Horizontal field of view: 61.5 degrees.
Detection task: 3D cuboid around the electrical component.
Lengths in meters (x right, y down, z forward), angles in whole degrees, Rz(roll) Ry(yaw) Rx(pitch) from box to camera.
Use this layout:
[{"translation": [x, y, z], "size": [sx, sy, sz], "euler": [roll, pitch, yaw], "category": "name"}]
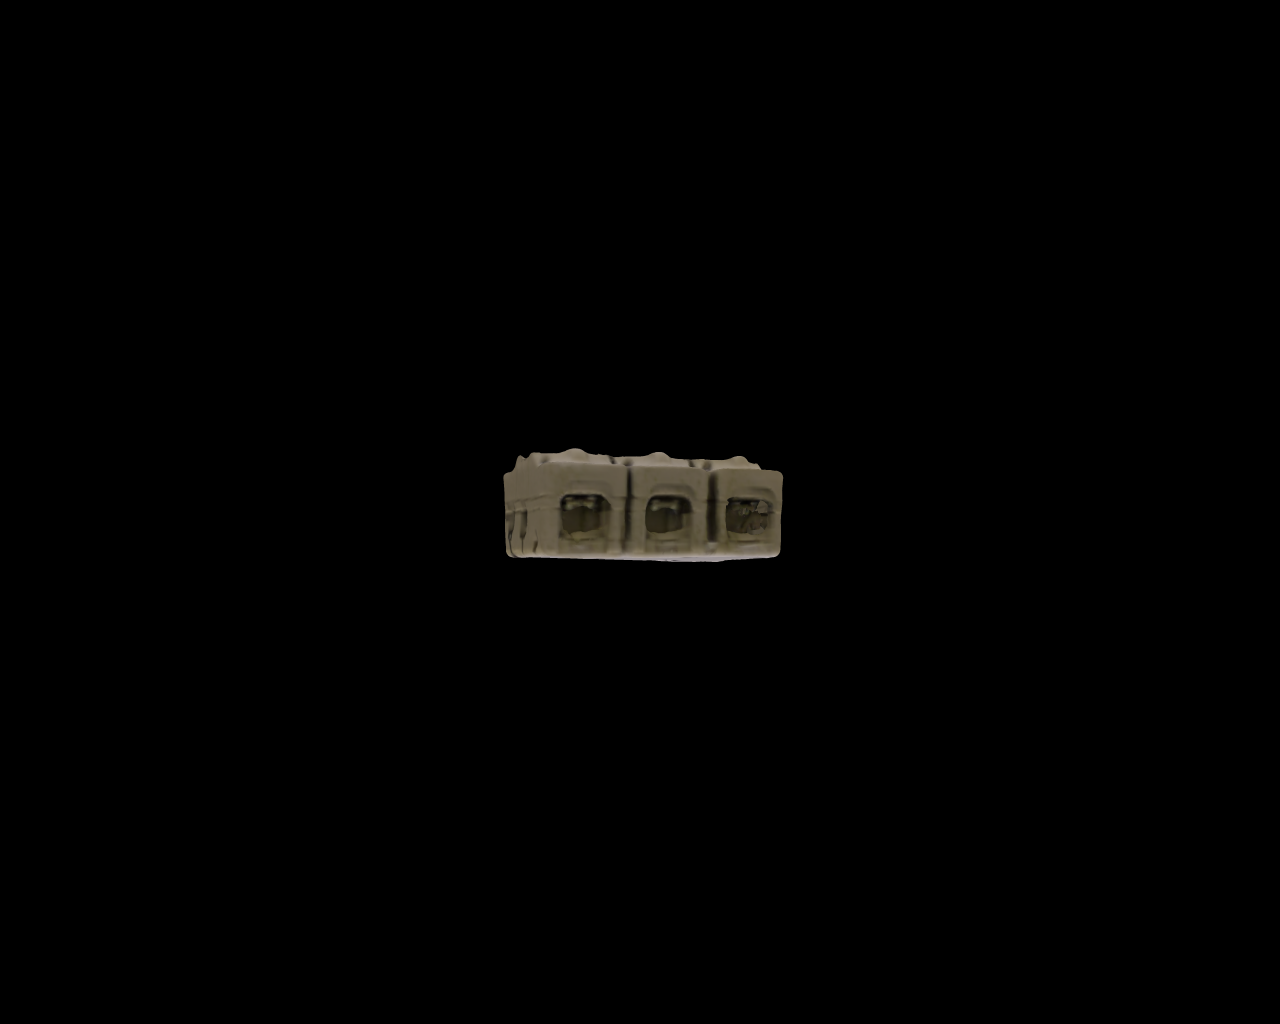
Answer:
[{"translation": [0.001, -0.003, 0.650], "size": [0.150, 0.061, 0.089], "euler": [1, -3, -23], "category": "electrical component"}]
